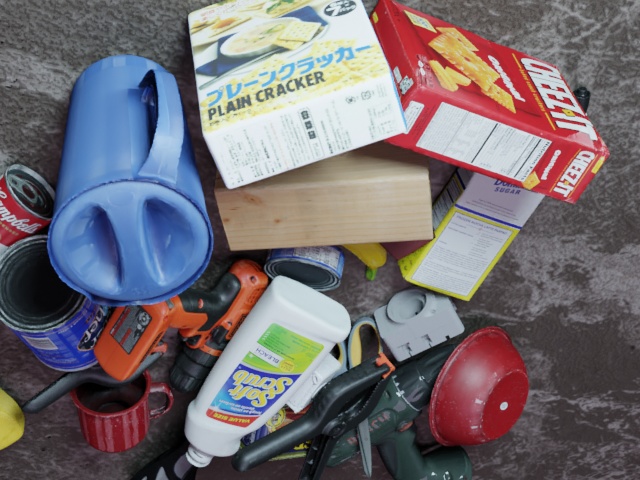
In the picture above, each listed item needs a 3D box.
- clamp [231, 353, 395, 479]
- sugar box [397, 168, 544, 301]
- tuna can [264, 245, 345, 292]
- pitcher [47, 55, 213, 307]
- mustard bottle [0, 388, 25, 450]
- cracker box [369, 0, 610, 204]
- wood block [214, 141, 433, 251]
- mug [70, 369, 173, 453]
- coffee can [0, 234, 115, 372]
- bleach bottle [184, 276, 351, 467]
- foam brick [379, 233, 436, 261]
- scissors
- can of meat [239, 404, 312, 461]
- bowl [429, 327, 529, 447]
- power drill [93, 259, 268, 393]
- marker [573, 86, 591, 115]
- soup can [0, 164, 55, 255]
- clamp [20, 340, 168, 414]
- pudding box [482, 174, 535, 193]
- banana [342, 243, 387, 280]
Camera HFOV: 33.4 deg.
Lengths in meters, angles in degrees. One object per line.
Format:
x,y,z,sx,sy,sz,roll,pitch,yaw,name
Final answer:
0.001,0.211,1.239,0.210,0.036,0.164,-50,144,12,clamp
0.169,-0.018,1.189,0.093,0.048,0.176,18,119,-24,sugar box
-0.017,0.025,1.167,0.086,0.033,0.086,10,157,4,tuna can
-0.166,-0.073,0.949,0.149,0.243,0.145,-23,129,7,pitcher
-0.417,0.167,1.211,0.096,0.058,0.191,-16,129,3,mustard bottle
0.150,-0.135,1.015,0.213,0.164,0.072,16,126,-22,cracker box
0.007,-0.054,1.066,0.206,0.091,0.090,-4,137,7,wood block
-0.230,0.193,1.251,0.117,0.093,0.081,-8,134,-13,mug
-0.270,0.068,1.098,0.103,0.103,0.140,-11,158,-2,coffee can
-0.072,0.163,1.196,0.102,0.068,0.251,28,114,-13,bleach bottle
0.079,-0.026,1.159,0.051,0.053,0.078,-35,125,16,foam brick
0.029,0.189,1.295,0.096,0.016,0.202,8,102,1,scissors
-0.044,0.217,1.304,0.101,0.058,0.084,1,109,-33,can of meat
0.206,0.190,1.304,0.161,0.055,0.162,-21,123,-37,bowl
-0.154,0.102,1.155,0.187,0.057,0.185,-4,130,-59,power drill
0.276,-0.111,1.151,0.020,0.020,0.121,-7,129,-6,marker
-0.321,-0.019,1.075,0.102,0.068,0.068,-38,126,19,soup can
-0.260,0.138,1.200,0.171,0.039,0.120,6,90,-16,clamp
0.180,-0.100,1.096,0.113,0.090,0.039,18,124,-24,pudding box
0.007,-0.009,1.168,0.197,0.037,0.070,28,119,-29,banana
